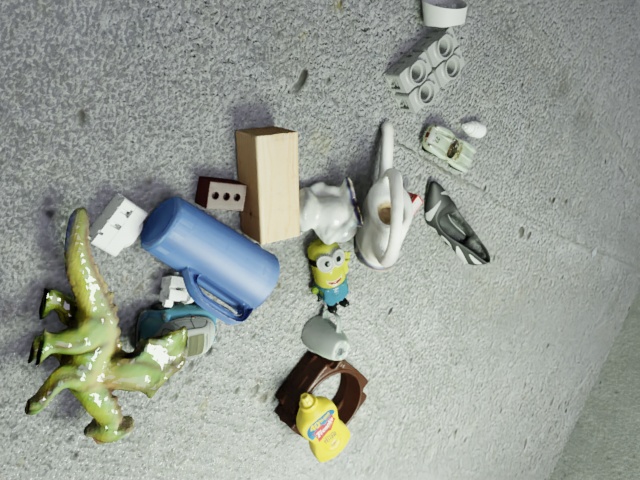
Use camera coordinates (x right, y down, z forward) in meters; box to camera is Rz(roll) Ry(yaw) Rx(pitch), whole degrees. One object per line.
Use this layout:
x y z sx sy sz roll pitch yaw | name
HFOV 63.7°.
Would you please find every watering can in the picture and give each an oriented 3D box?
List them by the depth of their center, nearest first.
0.141 -0.080 1.142 0.104 0.356 0.219 7 -37 -6 | watering can

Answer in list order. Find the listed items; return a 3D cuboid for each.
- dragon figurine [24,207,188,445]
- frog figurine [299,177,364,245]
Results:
-0.341 0.166 0.860 0.242 0.408 0.123 15 9 -29 | dragon figurine
0.003 -0.055 1.092 0.159 0.138 0.122 -14 -3 3 | frog figurine
